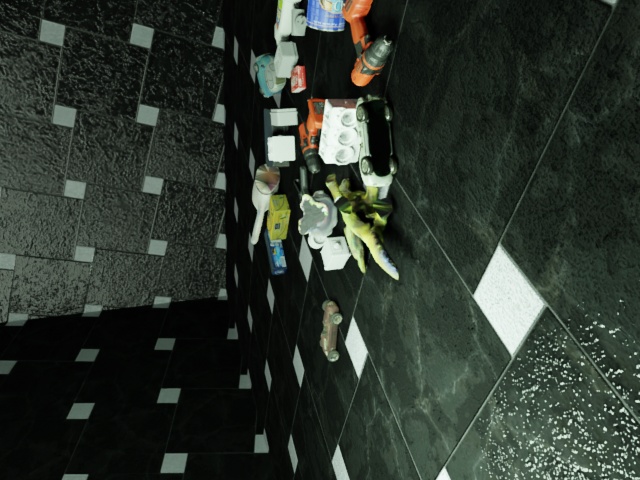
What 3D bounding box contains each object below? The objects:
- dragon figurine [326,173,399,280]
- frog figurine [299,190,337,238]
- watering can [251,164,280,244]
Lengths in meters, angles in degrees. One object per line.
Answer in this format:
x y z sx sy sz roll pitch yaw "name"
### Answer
0.106 -0.017 1.230 0.237 0.122 0.420 79 175 -52 "dragon figurine"
0.005 -0.077 1.525 0.160 0.122 0.138 -9 -95 -72 "frog figurine"
-0.235 -0.172 2.149 0.219 0.104 0.356 112 167 -58 "watering can"
